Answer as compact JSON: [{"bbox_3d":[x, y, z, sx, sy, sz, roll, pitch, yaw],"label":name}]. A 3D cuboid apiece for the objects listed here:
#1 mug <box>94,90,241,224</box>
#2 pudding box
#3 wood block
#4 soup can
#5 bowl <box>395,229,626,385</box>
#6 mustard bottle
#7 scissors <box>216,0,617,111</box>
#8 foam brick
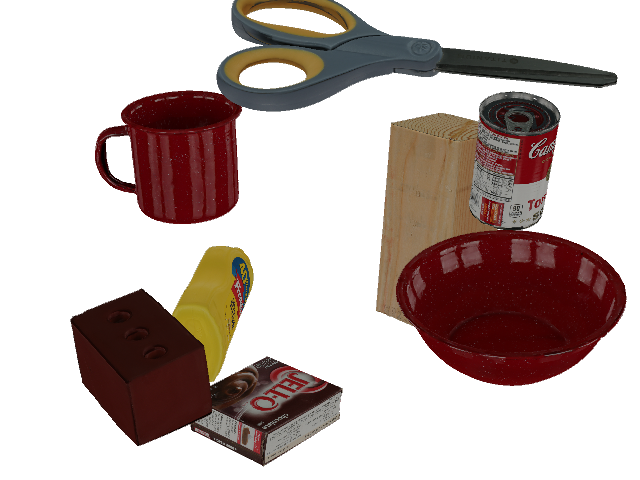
[{"bbox_3d":[-0.119,-0.064,0.841,0.117,0.081,0.093,-3,27,-3],"label":"mug"},{"bbox_3d":[-0.048,0.151,0.958,0.090,0.039,0.113,17,26,33],"label":"pudding box"},{"bbox_3d":[0.126,-0.019,1.112,0.090,0.206,0.090,21,26,39],"label":"wood block"},{"bbox_3d":[0.166,-0.068,0.927,0.068,0.102,0.068,1,37,-1],"label":"soup can"},{"bbox_3d":[0.135,0.055,0.772,0.162,0.055,0.162,-3,32,2],"label":"bowl"},{"bbox_3d":[-0.111,0.061,1.145,0.058,0.096,0.191,2,29,9],"label":"mustard bottle"},{"bbox_3d":[0.035,-0.082,0.532,0.202,0.096,0.016,21,-37,21],"label":"scissors"},{"bbox_3d":[-0.109,0.076,0.645,0.052,0.051,0.078,-22,38,-30],"label":"foam brick"}]
